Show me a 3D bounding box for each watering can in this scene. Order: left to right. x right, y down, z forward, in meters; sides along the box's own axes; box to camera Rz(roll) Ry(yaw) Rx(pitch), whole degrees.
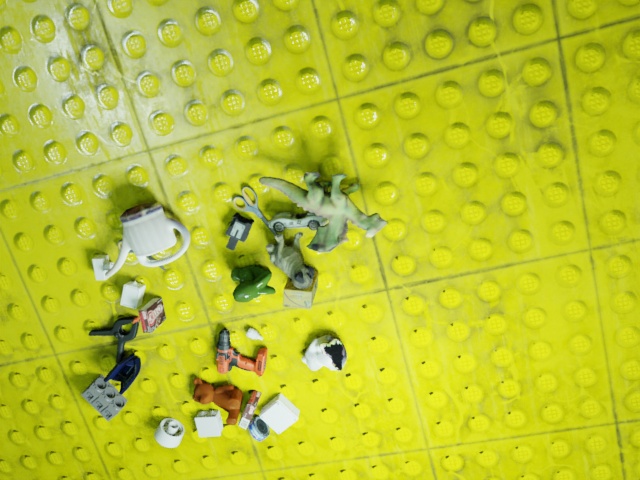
[{"bbox_3d":[-0.624,-0.003,1.779,0.347,0.105,0.222,-18,103,7],"label":"watering can"}]

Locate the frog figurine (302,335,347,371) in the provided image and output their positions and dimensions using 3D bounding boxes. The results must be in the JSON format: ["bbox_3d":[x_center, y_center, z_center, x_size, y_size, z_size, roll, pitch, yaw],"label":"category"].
[{"bbox_3d":[0.016,0.411,1.841,0.136,0.125,0.157,37,145,-14],"label":"frog figurine"}]

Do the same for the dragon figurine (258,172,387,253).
[{"bbox_3d":[0.005,-0.082,1.625,0.410,0.121,0.245,1,81,5],"label":"dragon figurine"}]
